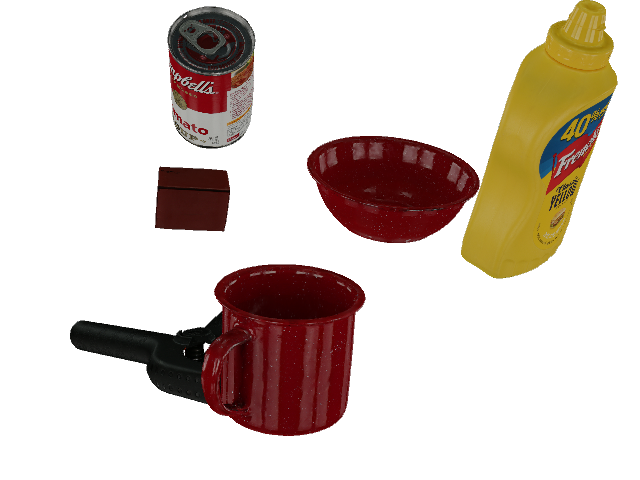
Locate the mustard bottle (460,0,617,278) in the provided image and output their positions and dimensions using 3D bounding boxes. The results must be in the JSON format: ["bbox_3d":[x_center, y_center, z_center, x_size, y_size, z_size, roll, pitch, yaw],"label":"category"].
[{"bbox_3d":[0.151,-0.069,0.705,0.058,0.192,0.096,36,46,28],"label":"mustard bottle"}]

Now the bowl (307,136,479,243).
[{"bbox_3d":[0.065,-0.042,1.002,0.162,0.055,0.162,5,28,-3],"label":"bowl"}]

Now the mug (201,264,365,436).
[{"bbox_3d":[-0.028,0.072,0.661,0.093,0.081,0.117,17,24,34],"label":"mug"}]

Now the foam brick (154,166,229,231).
[{"bbox_3d":[-0.140,-0.046,1.164,0.078,0.051,0.053,3,28,-8],"label":"foam brick"}]

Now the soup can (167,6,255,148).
[{"bbox_3d":[-0.088,-0.130,0.867,0.068,0.068,0.102,0,-30,-6],"label":"soup can"}]

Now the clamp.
[{"bbox_3d":[-0.097,0.090,0.886,0.164,0.036,0.210,-10,16,-31],"label":"clamp"}]
